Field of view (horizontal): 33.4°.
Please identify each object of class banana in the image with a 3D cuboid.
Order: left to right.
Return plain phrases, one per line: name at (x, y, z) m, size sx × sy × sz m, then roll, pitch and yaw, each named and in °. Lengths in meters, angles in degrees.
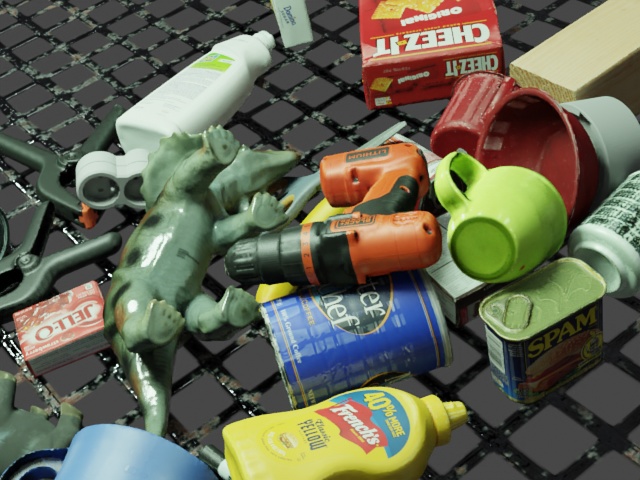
banana at (-0.010, 0.004, 1.042) m, size 0.037 × 0.070 × 0.197 m, roll 40°, pitch 65°, yaw -3°

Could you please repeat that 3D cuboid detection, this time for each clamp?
clamp at (-0.305, 0.025, 1.120) m, size 0.171 × 0.039 × 0.120 m, roll -38°, pitch 45°, yaw -26°
clamp at (-0.279, -0.089, 1.246) m, size 0.164 × 0.036 × 0.210 m, roll -21°, pitch 43°, yaw -17°

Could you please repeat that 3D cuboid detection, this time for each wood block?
wood block at (0.308, -0.184, 1.144) m, size 0.205 × 0.090 × 0.091 m, roll -34°, pitch 44°, yaw -23°

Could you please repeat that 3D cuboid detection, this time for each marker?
marker at (-0.055, 0.198, 0.860) m, size 0.121 × 0.020 × 0.020 m, roll 25°, pitch 53°, yaw 37°

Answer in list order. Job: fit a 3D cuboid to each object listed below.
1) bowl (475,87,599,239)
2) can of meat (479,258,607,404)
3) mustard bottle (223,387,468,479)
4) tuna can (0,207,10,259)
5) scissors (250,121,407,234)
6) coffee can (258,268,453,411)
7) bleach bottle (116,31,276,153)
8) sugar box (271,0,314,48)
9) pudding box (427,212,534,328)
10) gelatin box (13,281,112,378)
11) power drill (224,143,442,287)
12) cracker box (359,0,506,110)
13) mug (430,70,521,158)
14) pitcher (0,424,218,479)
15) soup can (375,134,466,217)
bowl at (0.211, -0.061, 1.001) m, size 0.055 × 0.162 × 0.162 m, roll -1°, pitch 34°, yaw -26°
can of meat at (0.186, 0.076, 0.880) m, size 0.102 × 0.084 × 0.057 m, roll -27°, pitch 42°, yaw -15°
mustard bottle at (0.027, 0.161, 0.836) m, size 0.191 × 0.058 × 0.096 m, roll -13°, pitch 33°, yaw -16°
tuna can at (-0.369, -0.002, 1.134) m, size 0.034 × 0.086 × 0.086 m, roll 9°, pitch 45°, yaw 22°
scissors at (-0.003, -0.070, 1.107) m, size 0.202 × 0.016 × 0.096 m, roll -41°, pitch 30°, yaw 3°
coffee can at (0.030, 0.080, 0.907) m, size 0.140 × 0.103 × 0.103 m, roll -18°, pitch 40°, yaw -5°
bleach bottle at (-0.129, -0.180, 1.291) m, size 0.103 × 0.068 × 0.250 m, roll 17°, pitch 46°, yaw 31°
sugar box at (-0.049, -0.341, 1.429) m, size 0.048 × 0.093 × 0.176 m, roll -13°, pitch 39°, yaw 2°
pudding box at (0.132, 0.021, 0.997) m, size 0.090 × 0.039 × 0.114 m, roll -27°, pitch 40°, yaw -15°
gelatin box at (-0.248, 0.085, 1.039) m, size 0.089 × 0.030 × 0.073 m, roll -23°, pitch 41°, yaw -9°
power drill at (0.021, -0.019, 0.937) m, size 0.184 × 0.057 × 0.187 m, roll -6°, pitch 26°, yaw 14°
cracker box at (0.131, -0.255, 1.292) m, size 0.164 × 0.072 × 0.213 m, roll -8°, pitch 41°, yaw 8°
mug at (0.169, -0.121, 1.097) m, size 0.093 × 0.117 × 0.081 m, roll 33°, pitch 56°, yaw -1°
pitcher at (-0.175, 0.258, 0.744) m, size 0.149 × 0.145 × 0.242 m, roll -24°, pitch 31°, yaw 42°
soup can at (0.094, -0.060, 1.079) m, size 0.068 × 0.068 × 0.102 m, roll -33°, pitch 43°, yaw -21°
